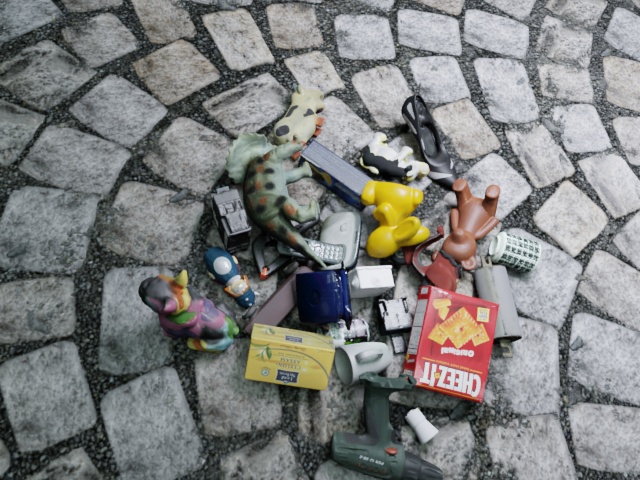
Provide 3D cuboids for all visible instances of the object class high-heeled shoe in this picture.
[{"bbox_3d":[0.292,-0.251,1.362,0.086,0.145,0.249,-33,73,-21],"label":"high-heeled shoe"}]

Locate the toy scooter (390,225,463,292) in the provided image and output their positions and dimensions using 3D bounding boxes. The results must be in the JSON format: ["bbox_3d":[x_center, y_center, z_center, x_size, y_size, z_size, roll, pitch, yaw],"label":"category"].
[{"bbox_3d":[0.263,0.045,1.238,0.135,0.075,0.184,-45,73,4],"label":"toy scooter"}]

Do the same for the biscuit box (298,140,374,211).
[{"bbox_3d":[0.044,-0.157,1.320,0.203,0.059,0.063,36,63,8],"label":"biscuit box"}]

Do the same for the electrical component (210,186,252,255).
[{"bbox_3d":[-0.200,-0.048,1.195,0.058,0.115,0.134,-17,71,-19],"label":"electrical component"}]

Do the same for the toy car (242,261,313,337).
[{"bbox_3d":[-0.085,0.136,1.164,0.089,0.053,0.202,47,66,-10],"label":"toy car"}]

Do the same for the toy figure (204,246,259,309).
[{"bbox_3d":[-0.194,0.085,1.168,0.064,0.058,0.154,-43,77,15],"label":"toy figure"}]

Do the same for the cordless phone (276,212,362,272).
[{"bbox_3d":[-0.002,-0.005,1.218,0.184,0.088,0.146,13,64,-8],"label":"cordless phone"}]

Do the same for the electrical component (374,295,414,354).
[{"bbox_3d":[0.168,0.188,1.188,0.075,0.047,0.119,-3,64,-11],"label":"electrical component"}]

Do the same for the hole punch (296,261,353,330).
[{"bbox_3d":[0.008,0.117,1.121,0.092,0.116,0.142,-1,85,-22],"label":"hole punch"}]

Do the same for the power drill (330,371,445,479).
[{"bbox_3d":[0.141,0.367,1.055,0.232,0.086,0.207,7,97,0],"label":"power drill"}]

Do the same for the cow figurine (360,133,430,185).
[{"bbox_3d":[0.189,-0.190,1.357,0.167,0.068,0.098,31,69,9],"label":"cow figurine"}]

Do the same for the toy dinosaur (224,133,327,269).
[{"bbox_3d":[-0.107,-0.100,1.190,0.192,0.131,0.405,-16,56,8],"label":"toy dinosaur"}]

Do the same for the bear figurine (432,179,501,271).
[{"bbox_3d":[0.347,-0.033,1.285,0.120,0.131,0.196,18,55,32],"label":"bear figurine"}]

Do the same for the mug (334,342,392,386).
[{"bbox_3d":[0.098,0.245,1.121,0.107,0.109,0.081,-9,58,-28],"label":"mug"}]

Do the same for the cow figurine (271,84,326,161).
[{"bbox_3d":[-0.053,-0.310,1.365,0.127,0.085,0.195,36,65,0],"label":"cow figurine"}]

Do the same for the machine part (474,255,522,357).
[{"bbox_3d":[0.408,0.148,1.233,0.079,0.079,0.243,-2,65,-11],"label":"machine part"}]

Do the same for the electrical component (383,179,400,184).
[{"bbox_3d":[0.187,-0.119,1.325,0.021,0.063,0.094,-35,75,-22],"label":"electrical component"}]

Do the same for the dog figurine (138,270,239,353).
[{"bbox_3d":[-0.251,0.136,1.043,0.192,0.219,0.108,23,67,2],"label":"dog figurine"}]

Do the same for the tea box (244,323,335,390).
[{"bbox_3d":[-0.062,0.236,1.088,0.170,0.068,0.098,8,106,-6],"label":"tea box"}]

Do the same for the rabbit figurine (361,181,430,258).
[{"bbox_3d":[0.169,-0.036,1.234,0.163,0.121,0.173,16,80,33],"label":"rabbit figurine"}]
